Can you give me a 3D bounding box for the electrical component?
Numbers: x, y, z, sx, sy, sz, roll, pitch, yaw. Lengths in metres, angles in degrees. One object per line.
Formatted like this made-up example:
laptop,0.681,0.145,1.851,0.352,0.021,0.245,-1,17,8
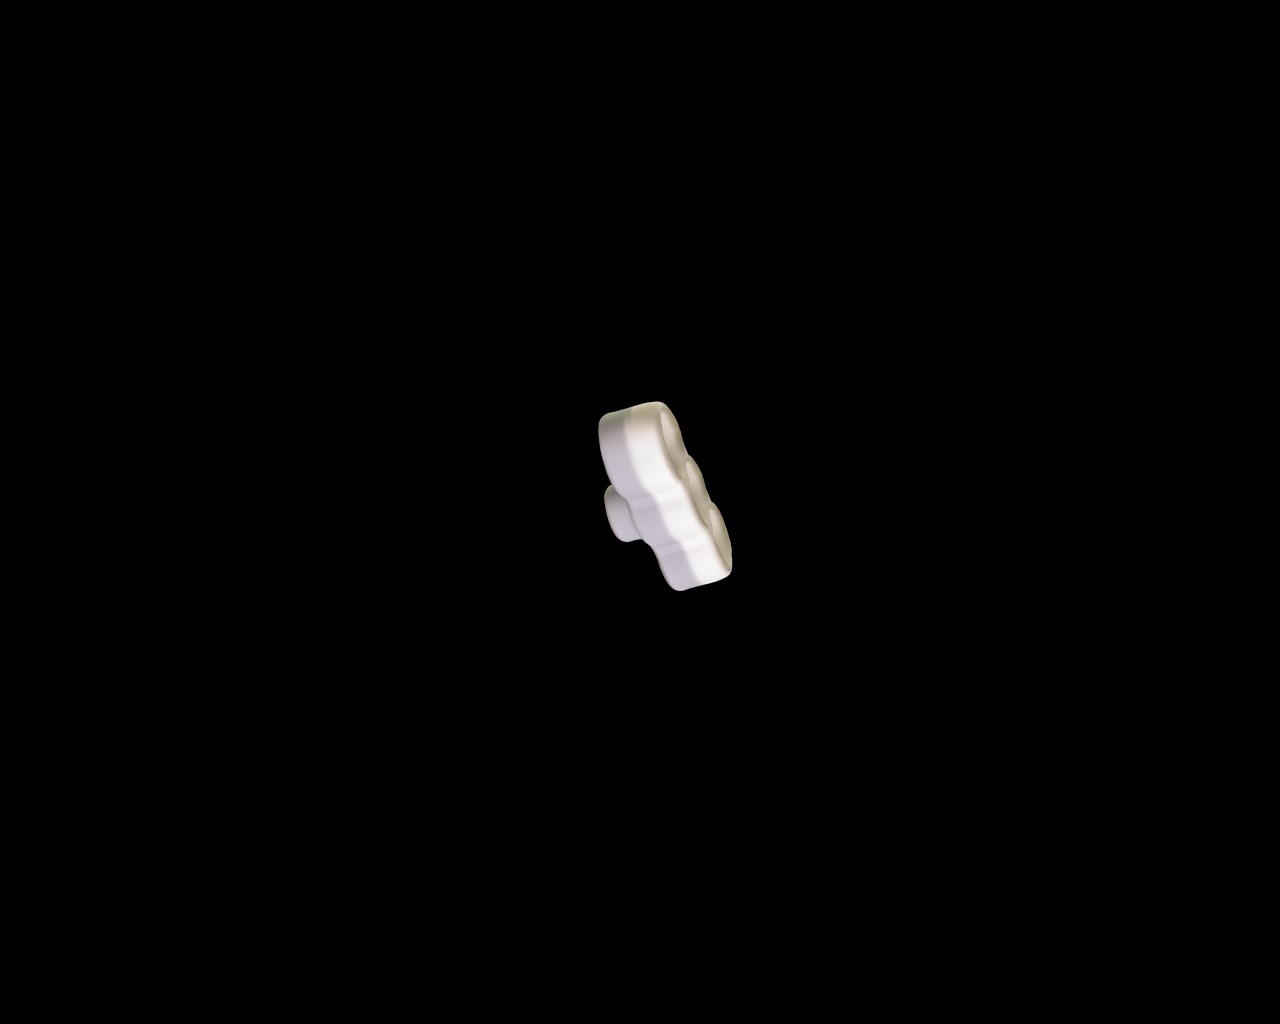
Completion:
electrical component,0.001,-0.003,0.650,0.074,0.052,0.138,-15,-46,15
